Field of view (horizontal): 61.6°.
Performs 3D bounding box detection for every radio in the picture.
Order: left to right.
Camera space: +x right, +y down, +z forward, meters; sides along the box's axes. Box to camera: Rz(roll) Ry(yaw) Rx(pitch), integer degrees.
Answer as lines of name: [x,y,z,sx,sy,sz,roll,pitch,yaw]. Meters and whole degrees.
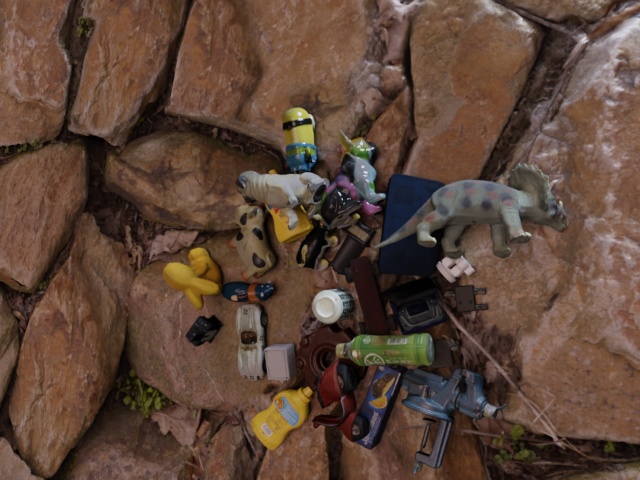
radio: [0.210,-0.030,1.235,0.131,0.073,0.229,8,91,6]

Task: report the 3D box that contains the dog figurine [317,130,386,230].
dog figurine: [0.064,-0.152,1.290,0.192,0.108,0.219,-20,67,-2]

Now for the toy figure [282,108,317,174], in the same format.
toy figure: [-0.051,-0.246,1.369,0.082,0.089,0.180,-3,83,16]

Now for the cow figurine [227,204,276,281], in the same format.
cow figurine: [-0.175,-0.006,1.413,0.127,0.085,0.195,-31,73,25]

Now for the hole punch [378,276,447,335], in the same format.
hole punch: [0.216,0.145,1.211,0.142,0.116,0.092,-21,103,3]

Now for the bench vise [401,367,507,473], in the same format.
bench vise: [0.265,0.390,1.166,0.224,0.128,0.240,15,83,28]

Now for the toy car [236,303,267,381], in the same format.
toy car: [-0.179,0.268,1.412,0.074,0.056,0.201,-5,85,23]

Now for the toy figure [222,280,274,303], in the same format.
toy figure: [-0.186,0.136,1.421,0.155,0.057,0.064,0,64,27]

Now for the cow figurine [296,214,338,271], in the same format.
cow figurine: [-0.004,-0.006,1.330,0.068,0.098,0.167,27,98,29]

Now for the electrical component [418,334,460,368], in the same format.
electrical component: [0.268,0.253,1.223,0.102,0.045,0.078,-7,83,24]

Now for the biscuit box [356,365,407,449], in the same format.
biscuit box: [0.138,0.385,1.263,0.059,0.062,0.202,22,96,24]

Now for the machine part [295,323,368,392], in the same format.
machine part: [0.027,0.295,1.321,0.180,0.056,0.179,-1,87,22]

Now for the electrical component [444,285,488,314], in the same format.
electrical component: [0.330,0.135,1.215,0.094,0.021,0.063,-6,85,23]

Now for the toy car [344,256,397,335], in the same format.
toy car: [0.120,0.139,1.291,0.089,0.053,0.202,-17,79,6]

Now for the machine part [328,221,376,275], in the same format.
machine part: [0.073,0.019,1.328,0.084,0.039,0.138,31,98,14]

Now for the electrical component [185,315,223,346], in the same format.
electrical component: [-0.322,0.246,1.443,0.048,0.119,0.074,39,105,20]

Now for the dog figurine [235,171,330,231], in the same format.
dog figurine: [-0.094,-0.136,1.331,0.191,0.172,0.121,35,135,26]

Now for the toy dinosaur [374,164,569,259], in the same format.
toy dinosaur: [0.321,-0.065,1.137,0.405,0.131,0.192,2,63,14]

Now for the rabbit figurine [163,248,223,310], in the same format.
rabbit figurine: [-0.345,0.109,1.433,0.122,0.173,0.162,-44,67,11]

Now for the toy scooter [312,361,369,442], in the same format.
toy scooter: [0.031,0.379,1.249,0.135,0.075,0.184,-19,81,28]
